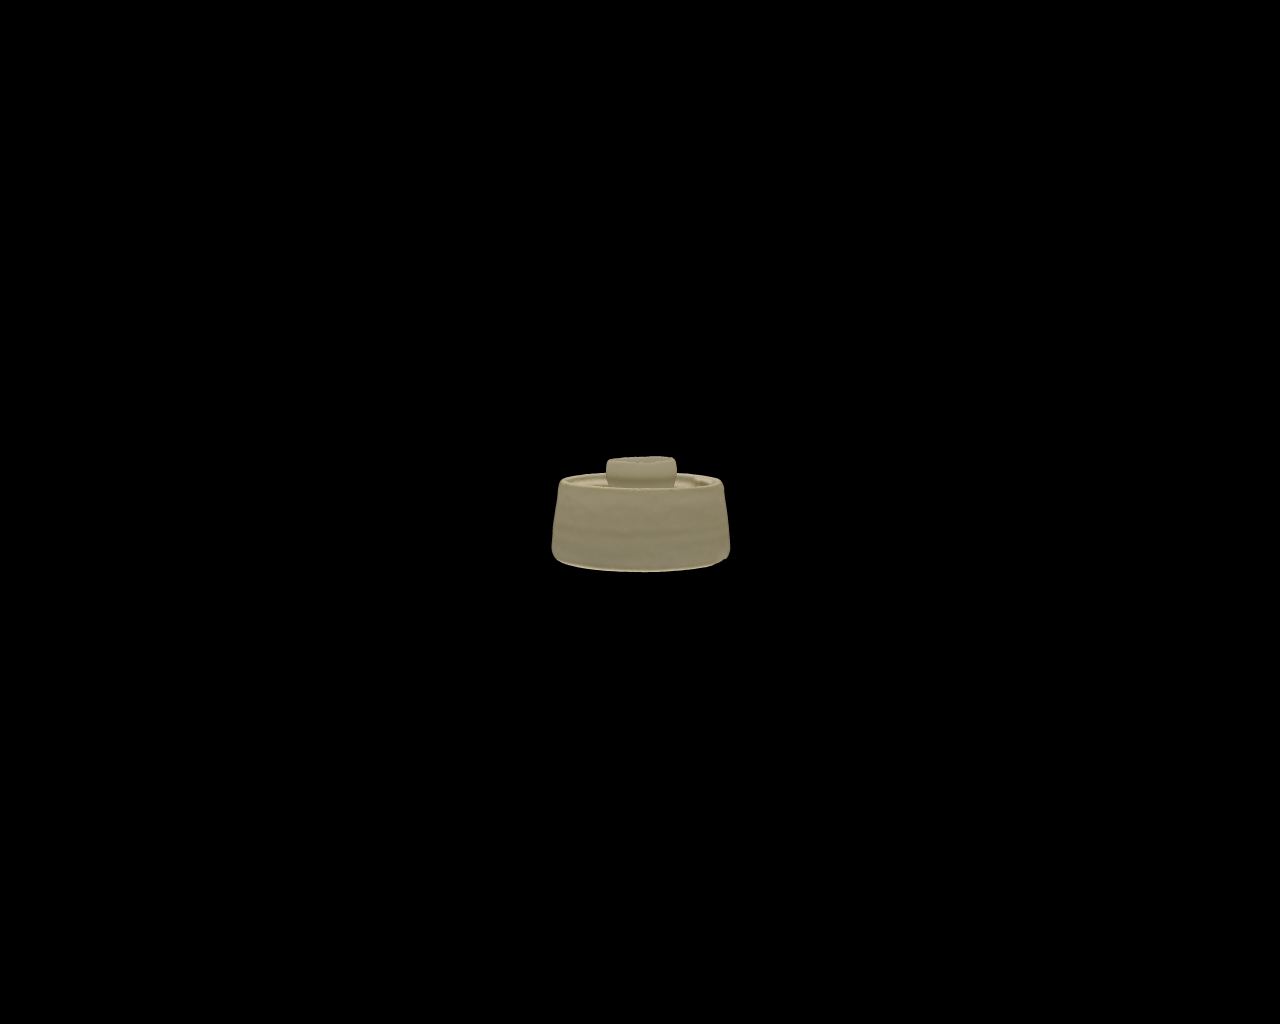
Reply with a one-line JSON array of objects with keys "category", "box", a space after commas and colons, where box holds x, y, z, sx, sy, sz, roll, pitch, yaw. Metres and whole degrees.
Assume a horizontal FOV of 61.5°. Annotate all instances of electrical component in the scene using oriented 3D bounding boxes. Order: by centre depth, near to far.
[{"category": "electrical component", "box": [0.001, -0.003, 0.650, 0.108, 0.060, 0.108, 0, 7, 0]}]
